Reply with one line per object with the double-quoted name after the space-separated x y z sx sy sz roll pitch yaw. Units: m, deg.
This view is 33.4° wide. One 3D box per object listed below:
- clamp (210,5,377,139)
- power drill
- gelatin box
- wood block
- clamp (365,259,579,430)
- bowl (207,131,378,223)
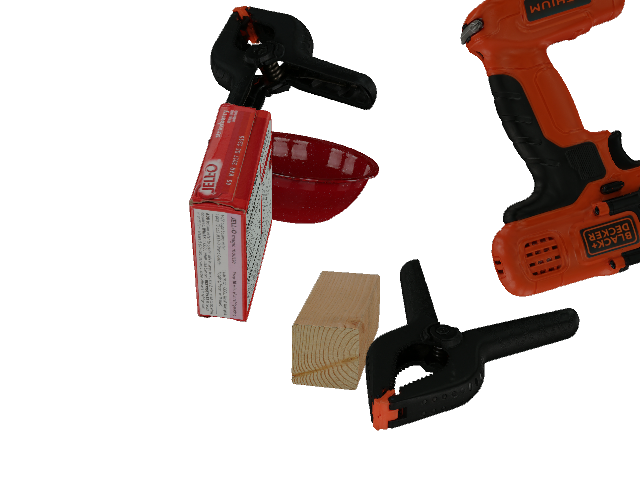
-0.027 -0.126 0.782 0.120 0.039 0.171 -12 44 1 "clamp"
0.178 -0.073 0.666 0.184 0.187 0.057 -17 -2 -5 "power drill"
-0.045 -0.014 0.552 0.030 0.073 0.089 7 -42 4 "gelatin box"
0.025 0.121 1.492 0.091 0.090 0.206 4 19 10 "wood block"
0.092 0.082 0.869 0.165 0.036 0.209 22 37 34 "clamp"
-0.029 -0.057 1.001 0.162 0.055 0.162 9 19 -3 "bowl"
